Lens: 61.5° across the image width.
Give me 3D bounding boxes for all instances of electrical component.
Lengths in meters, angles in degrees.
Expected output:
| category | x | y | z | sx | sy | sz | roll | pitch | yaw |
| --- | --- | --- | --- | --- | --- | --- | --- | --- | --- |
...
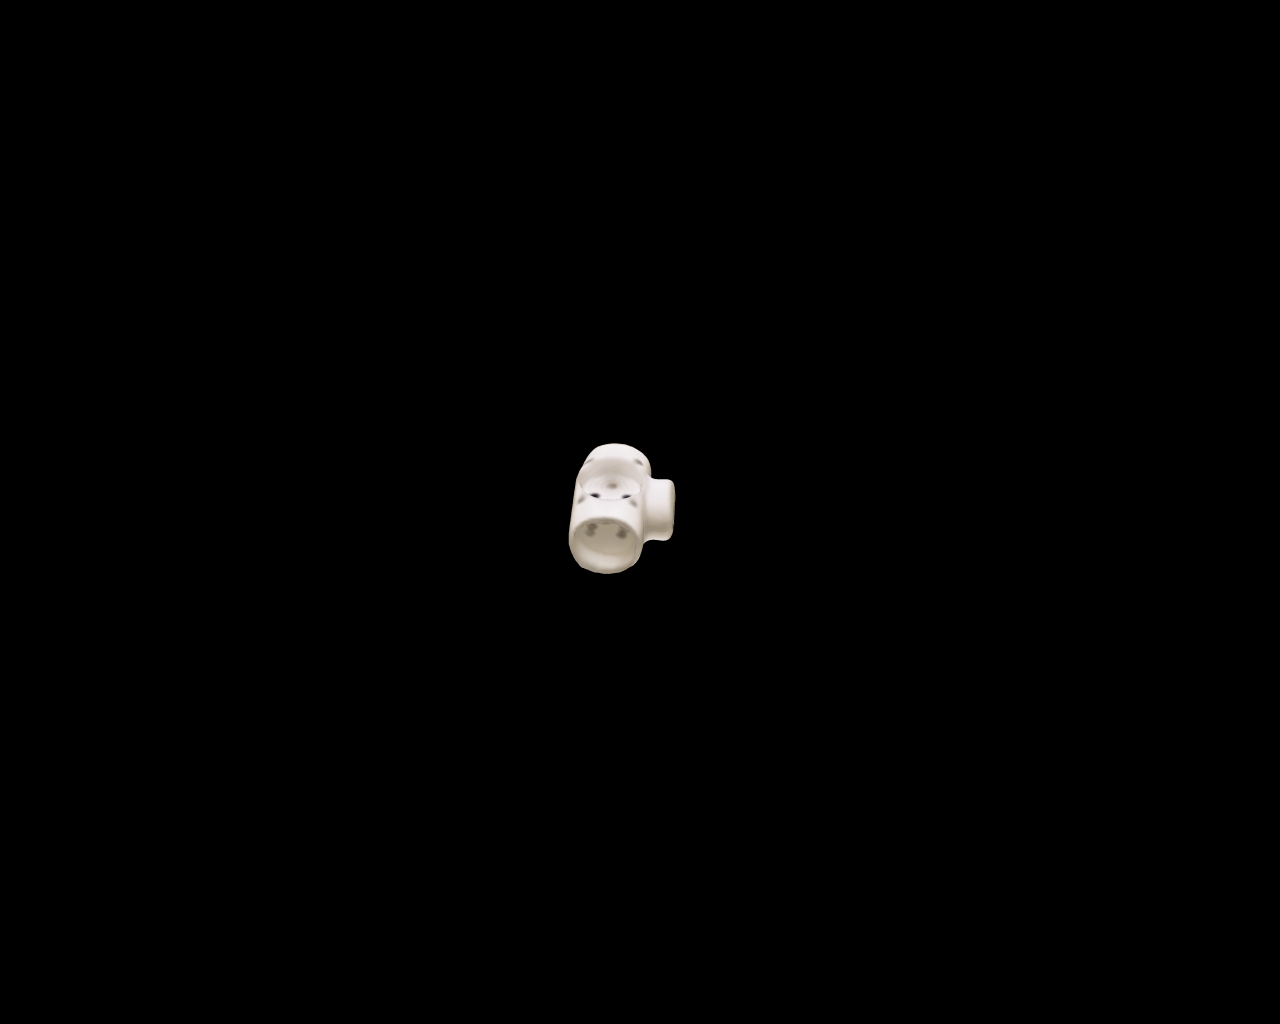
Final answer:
| category | x | y | z | sx | sy | sz | roll | pitch | yaw |
| --- | --- | --- | --- | --- | --- | --- | --- | --- | --- |
| electrical component | 0.001 | -0.003 | 0.650 | 0.079 | 0.044 | 0.077 | 3 | 37 | 4 |
